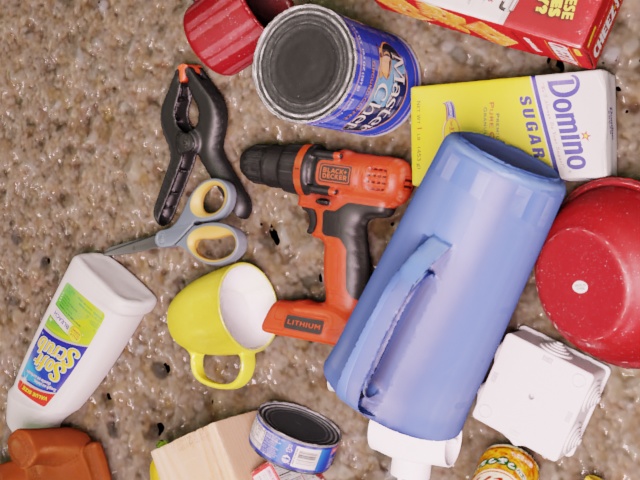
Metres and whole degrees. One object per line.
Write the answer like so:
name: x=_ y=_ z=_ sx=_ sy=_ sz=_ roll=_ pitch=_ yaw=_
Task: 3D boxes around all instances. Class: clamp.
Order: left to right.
clamp: x=-0.136 y=-0.094 z=1.113 sx=0.120 sy=0.039 sz=0.171 roll=-13 pitch=85 yaw=25

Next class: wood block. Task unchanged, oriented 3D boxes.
wood block: x=-0.075 y=0.283 z=1.050 sx=0.090 sy=0.090 sz=0.206 roll=-29 pitch=78 yaw=27

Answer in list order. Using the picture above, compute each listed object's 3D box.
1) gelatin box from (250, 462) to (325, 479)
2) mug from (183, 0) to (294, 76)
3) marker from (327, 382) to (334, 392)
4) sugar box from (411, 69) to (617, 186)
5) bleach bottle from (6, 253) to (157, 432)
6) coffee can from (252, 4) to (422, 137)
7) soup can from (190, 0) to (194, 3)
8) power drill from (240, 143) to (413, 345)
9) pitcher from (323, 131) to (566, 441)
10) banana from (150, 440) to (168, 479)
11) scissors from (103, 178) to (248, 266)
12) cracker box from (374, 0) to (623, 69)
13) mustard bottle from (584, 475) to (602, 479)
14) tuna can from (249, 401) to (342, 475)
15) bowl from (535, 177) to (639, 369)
gelatin box: x=-0.020 y=0.250 z=1.029 sx=0.030 sy=0.073 sz=0.089 roll=-39 pitch=73 yaw=24
mug: x=-0.086 y=-0.225 z=1.051 sx=0.082 sy=0.093 sz=0.117 roll=-28 pitch=100 yaw=31
marker: x=0.064 y=0.140 z=1.014 sx=0.121 sy=0.020 sz=0.020 roll=2 pitch=91 yaw=29
sugar box: x=0.169 y=-0.095 z=0.940 sx=0.176 sy=0.048 sz=0.093 roll=-2 pitch=89 yaw=30
bleach bottle: x=-0.278 y=0.141 z=1.179 sx=0.103 sy=0.068 sz=0.251 roll=39 pitch=110 yaw=24
coffee can: x=0.018 y=-0.150 z=0.968 sx=0.103 sy=0.140 sz=0.103 roll=0 pitch=90 yaw=28
soup can: x=-0.115 y=-0.299 z=1.082 sx=0.068 sy=0.068 sz=0.102 roll=48 pitch=112 yaw=20
power drill: x=-0.007 y=0.001 z=1.030 sx=0.185 sy=0.057 sz=0.188 roll=9 pitch=95 yaw=30
pitcher: x=0.102 y=0.038 z=0.887 sx=0.145 sy=0.149 sz=0.243 roll=18 pitch=109 yaw=-16
banana: x=-0.134 y=0.303 z=1.101 sx=0.037 sy=0.070 sz=0.198 roll=-25 pitch=82 yaw=-13
scissors: x=-0.152 y=-0.020 z=1.102 sx=0.202 sy=0.016 sz=0.096 roll=8 pitch=92 yaw=37
cracker box: x=0.163 y=-0.257 z=0.919 sx=0.214 sy=0.072 sz=0.164 roll=23 pitch=91 yaw=26
mustard bottle: x=0.203 y=0.291 z=0.916 sx=0.096 sy=0.058 sz=0.192 roll=27 pitch=103 yaw=39
tuna can: x=-0.024 y=0.190 z=1.025 sx=0.086 sy=0.086 sz=0.034 roll=26 pitch=104 yaw=26
bowl: x=0.229 y=0.032 z=0.868 sx=0.162 sy=0.055 sz=0.162 roll=17 pitch=112 yaw=50
